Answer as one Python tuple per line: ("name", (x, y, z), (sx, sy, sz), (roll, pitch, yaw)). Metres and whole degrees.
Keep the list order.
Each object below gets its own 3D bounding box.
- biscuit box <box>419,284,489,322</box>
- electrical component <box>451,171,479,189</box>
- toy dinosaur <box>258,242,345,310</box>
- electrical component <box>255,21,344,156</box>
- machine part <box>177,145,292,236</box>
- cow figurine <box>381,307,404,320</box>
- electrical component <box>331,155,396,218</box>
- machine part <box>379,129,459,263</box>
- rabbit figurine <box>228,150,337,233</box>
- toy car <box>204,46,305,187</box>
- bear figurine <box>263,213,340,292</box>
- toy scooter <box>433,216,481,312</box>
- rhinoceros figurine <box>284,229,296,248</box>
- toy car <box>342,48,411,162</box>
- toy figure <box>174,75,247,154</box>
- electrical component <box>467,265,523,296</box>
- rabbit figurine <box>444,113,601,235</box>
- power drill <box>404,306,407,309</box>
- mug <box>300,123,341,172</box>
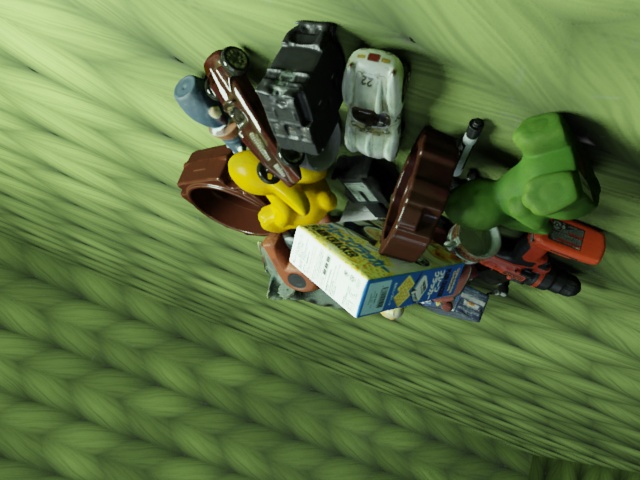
("biscuit box", (0.271, 0.125, 1.120), (0.063, 0.059, 0.203), (24, 173, -9))
("electrical component", (0.225, -0.070, 0.799), (0.063, 0.021, 0.094), (2, 153, 40))
("toy dinosaur", (0.022, 0.117, 1.329), (0.405, 0.131, 0.192), (15, 171, 3))
("electrical component", (-0.013, -0.171, 0.640), (0.058, 0.115, 0.134), (17, 159, 22))
("machine part", (-0.151, -0.086, 1.017), (0.201, 0.087, 0.201), (-1, 152, 43))
("cow figurine", (0.146, 0.057, 0.980), (0.068, 0.167, 0.098), (9, 157, 33))
("electrical component", (0.081, -0.085, 0.857), (0.075, 0.048, 0.119), (1, 152, 42))
("machine part", (0.132, -0.055, 0.723), (0.056, 0.179, 0.179), (19, 159, 2))
("rabbit figurine", (-0.064, -0.080, 0.845), (0.163, 0.122, 0.173), (17, 169, 47))
("toy car", (-0.092, -0.158, 0.716), (0.089, 0.053, 0.202), (-23, 98, 57))
("bear figurine", (-0.002, 0.000, 0.996), (0.120, 0.196, 0.131), (8, 133, 29))
("toy scooter", (0.210, 0.044, 0.936), (0.183, 0.135, 0.075), (34, 155, -28))
("rhinoceros figurine", (-0.056, 0.003, 1.164), (0.112, 0.073, 0.190), (14, 158, 19))
("toy car", (0.068, -0.159, 0.675), (0.074, 0.056, 0.201), (16, 158, 11))
("toy figure", (-0.154, -0.184, 0.816), (0.058, 0.064, 0.154), (-30, 144, 15))
("electrical component", (0.326, 0.071, 1.021), (0.102, 0.045, 0.078), (28, 159, -19))
("rabbit figurine", (0.244, -0.064, 0.671), (0.170, 0.121, 0.159), (-18, 161, 37))
("power drill", (0.100, 0.081, 1.107), (0.207, 0.086, 0.232), (18, -166, -32))
("mug", (-0.038, -0.156, 0.760), (0.107, 0.081, 0.109), (15, 136, 35))
